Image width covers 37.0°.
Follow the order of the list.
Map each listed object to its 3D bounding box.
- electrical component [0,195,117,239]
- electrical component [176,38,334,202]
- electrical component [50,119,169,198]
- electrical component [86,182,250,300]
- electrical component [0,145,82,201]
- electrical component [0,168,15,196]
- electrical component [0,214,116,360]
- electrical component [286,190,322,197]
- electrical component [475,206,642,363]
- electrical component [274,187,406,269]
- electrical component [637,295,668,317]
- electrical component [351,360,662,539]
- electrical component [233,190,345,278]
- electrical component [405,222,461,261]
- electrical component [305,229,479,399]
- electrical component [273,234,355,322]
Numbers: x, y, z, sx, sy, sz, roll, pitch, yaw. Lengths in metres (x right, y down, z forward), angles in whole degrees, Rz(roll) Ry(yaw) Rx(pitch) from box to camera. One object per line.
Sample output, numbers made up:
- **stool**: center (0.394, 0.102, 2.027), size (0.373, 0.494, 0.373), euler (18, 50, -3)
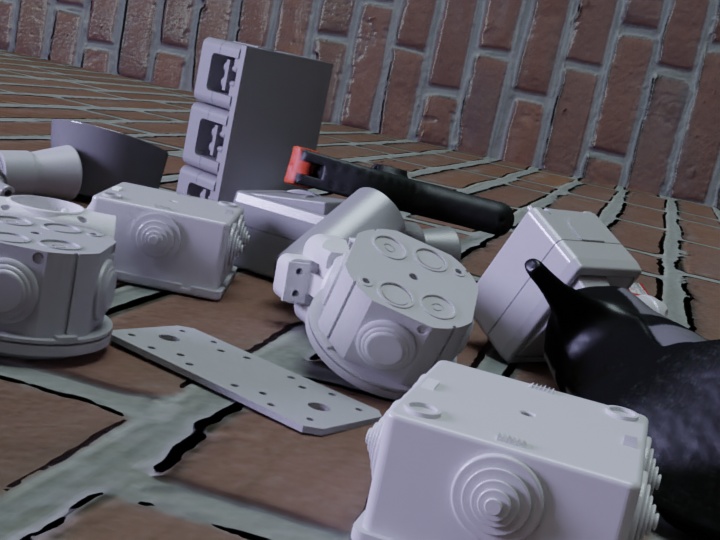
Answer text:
- **electrical component**: center (-0.174, -0.011, 0.581), size (0.077, 0.044, 0.079), euler (9, 11, -14)
- **electrical component**: center (-0.088, -0.100, 0.850), size (0.089, 0.150, 0.062), euler (1, 16, -45)
- **electrical component**: center (-0.214, -0.093, 0.910), size (0.099, 0.064, 0.099), euler (11, 11, -2)
- **electrical component**: center (-0.122, -0.021, 0.676), size (0.100, 0.048, 0.099), euler (12, 10, -2)
- **electrical component**: center (-0.257, -0.076, 0.842), size (0.065, 0.044, 0.044), euler (-5, 19, -42)
- **electrical component**: center (-0.271, -0.063, 0.772), size (0.061, 0.035, 0.035), euler (22, 14, 34)
- **electrical component**: center (-0.151, 0.007, 0.490), size (0.080, 0.051, 0.080), euler (11, 11, -2)
- **electrical component**: center (-0.045, -0.034, 0.817), size (0.055, 0.055, 0.047), euler (12, 7, 2)
- **electrical component**: center (0.113, 0.017, 0.648), size (0.062, 0.096, 0.061), euler (2, 42, -40)
- **electrical component**: center (0.000, 0.000, 0.671), size (0.079, 0.044, 0.077), euler (48, 59, 1)
- **electrical component**: center (0.186, 0.034, 0.758), size (0.061, 0.035, 0.035), euler (3, 13, -28)
- **electrical component**: center (0.054, 0.072, 0.380), size (0.100, 0.048, 0.100), euler (15, 11, 14)
- **electrical component**: center (-0.048, -0.026, 0.750), size (0.096, 0.061, 0.062), euler (17, 12, 27)
- **electrical component**: center (0.044, -0.014, 0.830), size (0.055, 0.045, 0.045), euler (5, 12, -29)
- **electrical component**: center (0.017, 0.022, 0.537), size (0.080, 0.051, 0.080), euler (17, 34, -12)
- **electrical component**: center (-0.003, 0.012, 0.610), size (0.078, 0.058, 0.057), euler (7, 9, -24)
